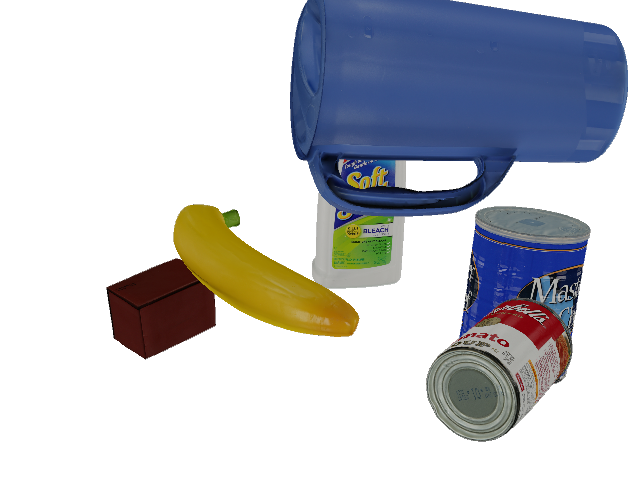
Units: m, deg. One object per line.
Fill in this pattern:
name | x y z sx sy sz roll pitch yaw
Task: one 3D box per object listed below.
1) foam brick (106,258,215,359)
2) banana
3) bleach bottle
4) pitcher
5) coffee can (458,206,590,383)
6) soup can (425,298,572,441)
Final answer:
foam brick | -0.137 0.057 0.921 0.078 0.051 0.053 -24 32 -35
banana | -0.049 0.012 0.676 0.069 0.037 0.198 -10 26 -24
bleach bottle | 0.040 -0.075 1.134 0.102 0.251 0.068 -3 24 -4
pitcher | 0.101 -0.109 0.807 0.242 0.149 0.145 3 32 -11
coffee can | 0.184 0.049 0.977 0.103 0.140 0.103 5 16 -2
soup can | 0.123 0.088 0.733 0.069 0.068 0.102 0 16 33
